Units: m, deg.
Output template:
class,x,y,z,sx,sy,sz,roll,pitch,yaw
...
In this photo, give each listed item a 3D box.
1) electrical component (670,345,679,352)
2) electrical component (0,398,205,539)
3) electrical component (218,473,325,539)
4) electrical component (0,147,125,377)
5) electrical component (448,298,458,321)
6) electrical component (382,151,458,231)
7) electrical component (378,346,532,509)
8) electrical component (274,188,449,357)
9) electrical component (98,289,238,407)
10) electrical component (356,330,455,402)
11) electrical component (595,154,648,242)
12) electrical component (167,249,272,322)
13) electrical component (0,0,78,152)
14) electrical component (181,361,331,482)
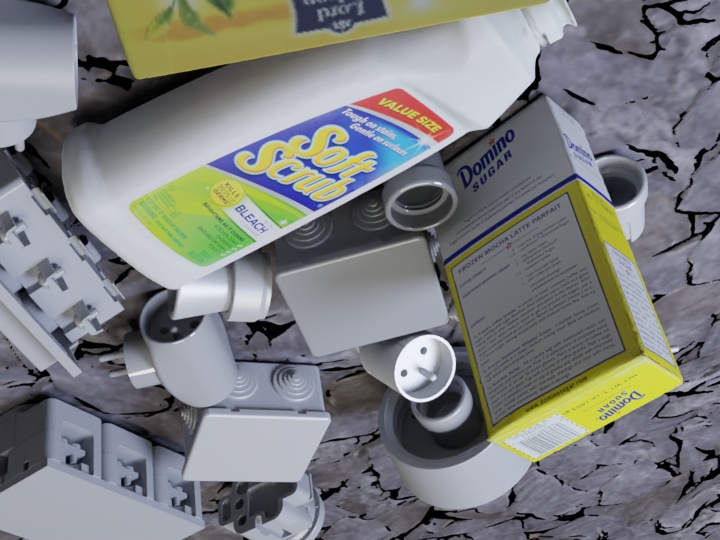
class,x,y,z,sx,sy,sz,roll,pitch,yaw
electrical component,0.192,0.068,0.780,0.079,0.044,0.077,-8,142,-5
electrical component,-0.198,0.155,0.781,0.089,0.061,0.150,-30,138,23
electrical component,-0.065,0.191,0.863,0.078,0.058,0.057,-28,136,21
electrical component,-0.182,-0.007,0.579,0.063,0.078,0.121,-33,142,-7
electrical component,0.100,0.013,0.674,0.096,0.061,0.061,-28,139,20
electrical component,0.030,-0.051,0.590,0.040,0.046,0.040,-7,142,-5
electrical component,0.064,0.103,0.747,0.108,0.108,0.060,-21,135,12
electrical component,0.000,0.000,0.645,0.100,0.048,0.099,-15,141,5
electrical component,-0.126,0.054,0.687,0.079,0.043,0.077,-12,142,3
electrical component,0.023,0.053,0.703,0.043,0.081,0.043,-6,104,-25
electrical component,0.151,-0.040,0.640,0.040,0.040,0.046,-17,147,7
electrical component,-0.084,0.008,0.638,0.055,0.045,0.045,3,140,-18
electrical component,-0.172,-0.084,0.503,0.077,0.043,0.079,-1,141,-13
electrical component,-0.076,0.107,0.760,0.100,0.048,0.099,5,139,-19
